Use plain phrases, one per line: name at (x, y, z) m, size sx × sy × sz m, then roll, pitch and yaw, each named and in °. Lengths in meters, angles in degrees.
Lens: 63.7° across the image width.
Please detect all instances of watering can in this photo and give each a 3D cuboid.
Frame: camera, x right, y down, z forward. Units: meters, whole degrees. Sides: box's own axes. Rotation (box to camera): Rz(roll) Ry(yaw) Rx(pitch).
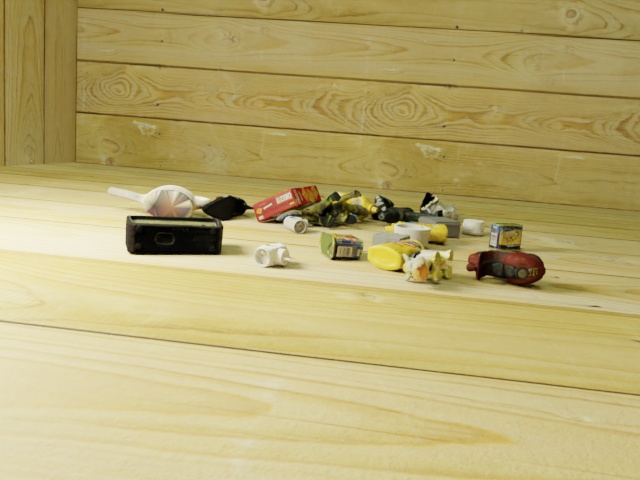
watering can at (-0.535, -0.130, 1.699) m, size 0.347 × 0.103 × 0.226 m, roll 4°, pitch 11°, yaw -12°

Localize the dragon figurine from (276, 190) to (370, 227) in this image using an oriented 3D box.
dragon figurine at (0.006, -0.093, 1.842) m, size 0.411 × 0.123 × 0.241 m, roll -7°, pitch -4°, yaw -23°

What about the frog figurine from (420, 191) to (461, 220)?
frog figurine at (0.499, -0.114, 2.150) m, size 0.158 × 0.124 × 0.137 m, roll 39°, pitch -11°, yaw -18°
